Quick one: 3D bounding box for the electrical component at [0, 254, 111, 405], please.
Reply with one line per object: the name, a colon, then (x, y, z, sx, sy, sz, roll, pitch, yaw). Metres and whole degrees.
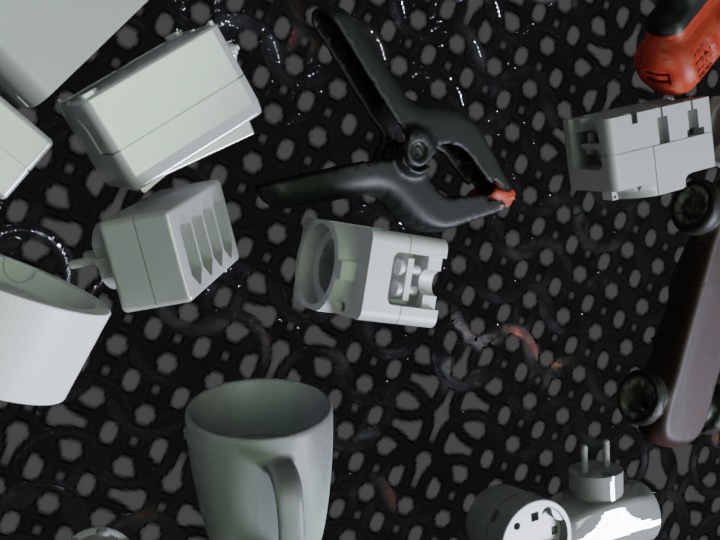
electrical component: (-0.181, 0.028, 0.513, 0.108, 0.108, 0.060, 22, 92, -28)

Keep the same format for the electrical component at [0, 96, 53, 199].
electrical component: (-0.209, -0.061, 0.519, 0.083, 0.047, 0.075, 43, 77, -25)

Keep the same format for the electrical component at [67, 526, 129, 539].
electrical component: (-0.136, 0.168, 0.575, 0.048, 0.062, 0.048, -4, 98, -27)

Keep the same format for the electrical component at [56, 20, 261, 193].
electrical component: (-0.098, -0.086, 0.564, 0.096, 0.062, 0.061, -36, 111, -19)

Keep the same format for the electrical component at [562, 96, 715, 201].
electrical component: (0.187, -0.080, 0.718, 0.089, 0.050, 0.055, -15, 103, -25)

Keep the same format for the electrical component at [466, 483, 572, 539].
electrical component: (0.103, 0.171, 0.707, 0.055, 0.047, 0.055, -3, 98, -27)

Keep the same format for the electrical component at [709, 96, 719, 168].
electrical component: (0.297, -0.090, 0.755, 0.076, 0.083, 0.047, 15, 89, -28)

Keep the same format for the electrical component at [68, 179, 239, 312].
electrical component: (-0.115, -0.011, 0.564, 0.076, 0.083, 0.047, -10, 103, 13)

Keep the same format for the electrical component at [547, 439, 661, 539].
electrical component: (0.162, 0.155, 0.737, 0.077, 0.044, 0.079, -8, 100, -26)

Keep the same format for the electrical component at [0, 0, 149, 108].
electrical component: (-0.147, -0.138, 0.524, 0.113, 0.078, 0.057, -49, 117, -14)

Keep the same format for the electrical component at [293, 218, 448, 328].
electrical component: (0.000, 0.000, 0.610, 0.056, 0.089, 0.050, 8, 93, -28)
